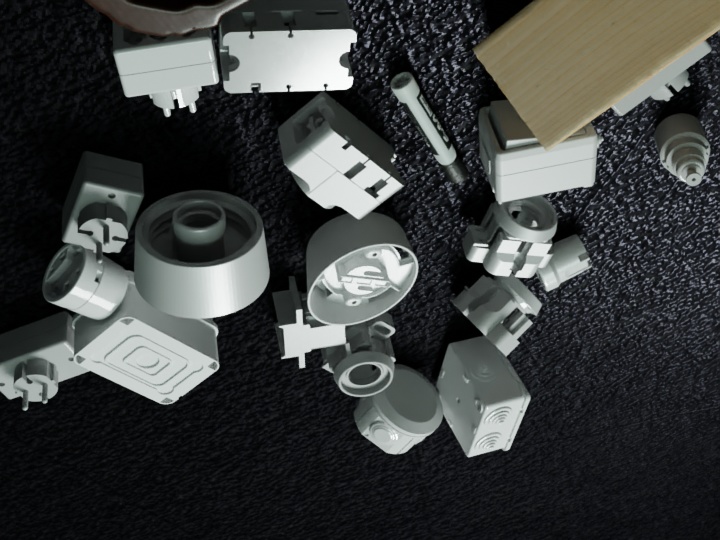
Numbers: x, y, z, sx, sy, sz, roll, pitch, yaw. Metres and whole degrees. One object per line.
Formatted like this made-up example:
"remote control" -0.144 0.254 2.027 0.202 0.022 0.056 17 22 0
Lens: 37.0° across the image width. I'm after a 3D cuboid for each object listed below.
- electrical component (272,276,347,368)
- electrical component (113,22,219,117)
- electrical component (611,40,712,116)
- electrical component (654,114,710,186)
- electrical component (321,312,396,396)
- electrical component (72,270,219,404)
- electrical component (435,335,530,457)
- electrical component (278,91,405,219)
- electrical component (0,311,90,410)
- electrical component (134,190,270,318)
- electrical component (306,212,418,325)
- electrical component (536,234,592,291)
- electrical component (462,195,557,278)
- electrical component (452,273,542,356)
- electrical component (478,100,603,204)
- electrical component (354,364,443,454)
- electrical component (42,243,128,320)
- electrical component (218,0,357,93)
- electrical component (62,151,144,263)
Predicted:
"electrical component" -0.045 0.046 0.978 0.064 0.042 0.081 -9 138 -9
"electrical component" -0.133 -0.140 0.758 0.066 0.047 0.076 -9 137 -4
"electrical component" 0.228 -0.157 0.829 0.083 0.047 0.076 -37 133 23
"electrical component" 0.267 -0.096 0.883 0.040 0.078 0.040 2 129 2
"electrical component" 0.001 0.082 1.015 0.078 0.057 0.058 -38 132 25
"electrical component" -0.188 0.060 0.946 0.078 0.057 0.113 -37 132 23
"electrical component" 0.116 0.123 1.058 0.048 0.099 0.099 -11 138 -22
"electrical component" -0.018 -0.086 0.840 0.056 0.050 0.089 -36 132 23
"electrical component" -0.283 0.089 0.940 0.083 0.075 0.047 -20 137 7
"electrical component" -0.125 -0.020 0.845 0.108 0.108 0.060 -4 131 -9
"electrical component" 0.000 0.000 0.923 0.099 0.064 0.099 -7 136 -6
"electrical component" 0.182 -0.008 0.979 0.046 0.040 0.040 -25 136 4
"electrical component" 0.135 -0.033 0.928 0.078 0.058 0.057 5 137 -18
"electrical component" 0.129 0.034 0.987 0.057 0.078 0.058 -45 132 2
"electrical component" 0.147 -0.102 0.854 0.096 0.061 0.061 -11 137 -2
"electrical component" 0.038 0.138 1.068 0.080 0.080 0.051 14 136 -26
"electrical component" -0.226 0.010 0.888 0.055 0.055 0.047 -36 136 22
"electrical component" -0.052 -0.161 0.749 0.089 0.055 0.050 -4 136 -10
"electrical component" -0.198 -0.039 0.826 0.047 0.076 0.065 12 131 -25
